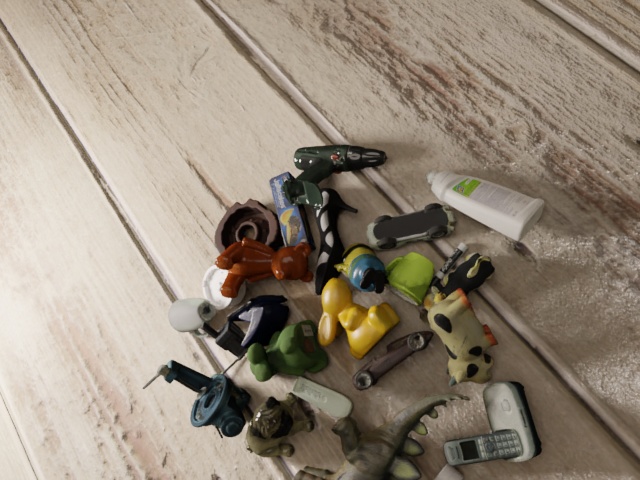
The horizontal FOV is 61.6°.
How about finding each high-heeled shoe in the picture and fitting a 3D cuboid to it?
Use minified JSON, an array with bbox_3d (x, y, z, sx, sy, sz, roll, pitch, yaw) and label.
[{"bbox_3d":[-0.003,-0.004,1.275,0.145,0.086,0.248,20,83,33],"label":"high-heeled shoe"}]

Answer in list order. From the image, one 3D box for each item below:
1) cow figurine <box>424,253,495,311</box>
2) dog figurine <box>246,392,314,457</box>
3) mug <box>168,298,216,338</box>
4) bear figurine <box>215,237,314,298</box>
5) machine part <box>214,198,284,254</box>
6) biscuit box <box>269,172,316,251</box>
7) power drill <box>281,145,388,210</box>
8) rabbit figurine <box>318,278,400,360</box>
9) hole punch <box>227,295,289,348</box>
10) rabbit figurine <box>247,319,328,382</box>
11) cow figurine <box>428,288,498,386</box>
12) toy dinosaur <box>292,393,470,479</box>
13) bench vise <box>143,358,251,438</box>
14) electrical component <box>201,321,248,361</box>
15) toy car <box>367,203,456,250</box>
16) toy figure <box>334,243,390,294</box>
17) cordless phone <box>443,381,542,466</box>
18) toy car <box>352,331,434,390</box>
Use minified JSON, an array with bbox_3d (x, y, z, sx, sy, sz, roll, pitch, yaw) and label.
[{"bbox_3d":[0.290,0.096,1.125,0.167,0.098,0.068,-42,78,4],"label":"cow figurine"},{"bbox_3d":[-0.119,0.402,1.136,0.121,0.190,0.172,40,92,25],"label":"dog figurine"},{"bbox_3d":[-0.301,0.190,1.306,0.107,0.081,0.109,-17,102,42],"label":"mug"},{"bbox_3d":[-0.120,0.065,1.224,0.196,0.120,0.132,9,34,14],"label":"bear figurine"},{"bbox_3d":[-0.176,-0.013,1.346,0.180,0.056,0.179,-5,74,19],"label":"machine part"},{"bbox_3d":[-0.069,-0.065,1.319,0.059,0.062,0.203,-21,70,12],"label":"biscuit box"},{"bbox_3d":[0.019,-0.160,1.264,0.232,0.085,0.207,10,48,29],"label":"power drill"},{"bbox_3d":[0.067,0.165,1.179,0.173,0.122,0.162,47,114,9],"label":"rabbit figurine"},{"bbox_3d":[-0.133,0.186,1.238,0.116,0.142,0.092,-38,64,21],"label":"hole punch"},{"bbox_3d":[-0.092,0.269,1.200,0.170,0.159,0.121,-32,76,25],"label":"rabbit figurine"},{"bbox_3d":[0.284,0.207,1.075,0.127,0.085,0.194,-32,101,13],"label":"cow figurine"},{"bbox_3d":[0.101,0.452,1.096,0.199,0.105,0.471,40,100,17],"label":"toy dinosaur"},{"bbox_3d":[-0.252,0.324,1.174,0.129,0.240,0.224,-47,25,9],"label":"bench vise"},{"bbox_3d":[-0.218,0.221,1.258,0.119,0.075,0.048,42,94,-9],"label":"electrical component"},{"bbox_3d":[0.205,-0.028,1.216,0.202,0.056,0.073,-13,65,15],"label":"toy car"},{"bbox_3d":[0.099,0.062,1.174,0.082,0.180,0.089,43,89,-15],"label":"toy figure"},{"bbox_3d":[0.324,0.361,1.051,0.184,0.088,0.146,-19,70,18],"label":"cordless phone"},{"bbox_3d":[0.152,0.249,1.137,0.202,0.089,0.053,-39,70,7],"label":"toy car"}]
